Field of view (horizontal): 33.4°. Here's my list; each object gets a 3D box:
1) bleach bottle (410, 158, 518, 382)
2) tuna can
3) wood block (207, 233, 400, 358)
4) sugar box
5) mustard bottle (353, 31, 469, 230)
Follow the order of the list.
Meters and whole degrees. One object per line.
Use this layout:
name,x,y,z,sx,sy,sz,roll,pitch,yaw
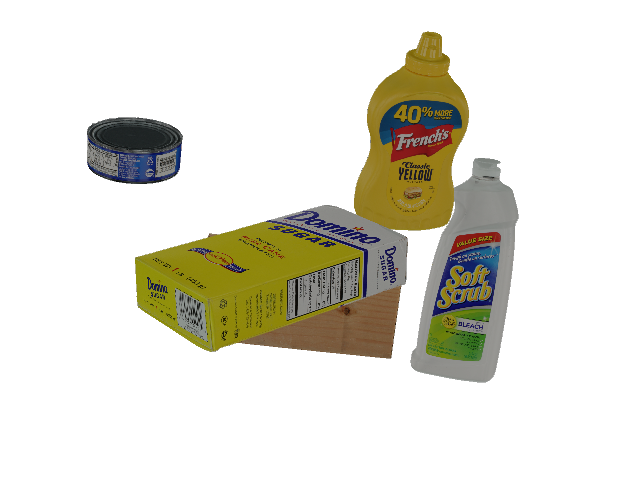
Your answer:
bleach bottle,0.166,0.031,1.214,0.103,0.251,0.068,9,16,14
tuna can,-0.169,-0.082,0.972,0.086,0.034,0.086,6,25,-3
wood block,-0.024,0.058,1.121,0.206,0.091,0.090,6,19,0
sugar box,-0.032,0.021,0.757,0.175,0.048,0.093,-20,30,-36
mustard bottle,0.091,-0.105,1.019,0.096,0.192,0.058,2,28,-9
